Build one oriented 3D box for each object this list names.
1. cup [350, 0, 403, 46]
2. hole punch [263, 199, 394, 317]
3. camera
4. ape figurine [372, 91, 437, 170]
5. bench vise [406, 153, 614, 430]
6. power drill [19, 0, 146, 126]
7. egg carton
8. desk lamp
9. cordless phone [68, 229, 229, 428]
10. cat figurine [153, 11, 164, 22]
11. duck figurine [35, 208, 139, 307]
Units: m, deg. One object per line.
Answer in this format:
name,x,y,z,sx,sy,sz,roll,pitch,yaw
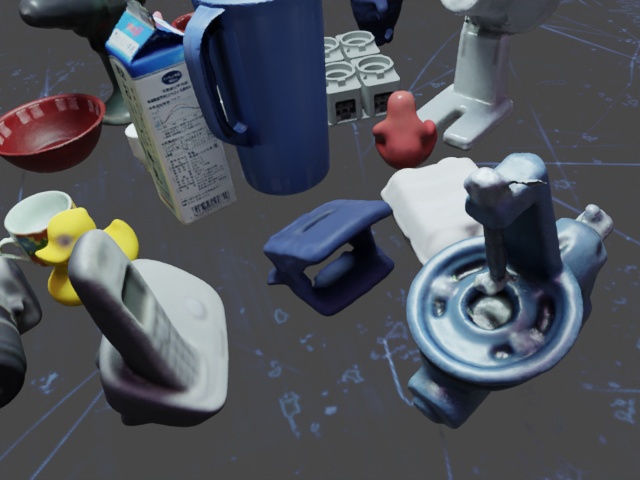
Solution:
cup,0.098,-0.369,0.953,0.091,0.095,0.117,-8,41,0
hole punch,0.005,0.002,0.549,0.109,0.091,0.100,-35,48,-27
camera,-0.321,0.086,0.495,0.143,0.101,0.136,-26,45,-20
ape figurine,0.101,-0.138,0.693,0.077,0.092,0.076,8,44,17
bench vise,0.140,0.011,0.421,0.121,0.220,0.208,19,48,27
power drill,-0.312,-0.277,0.823,0.075,0.209,0.230,5,43,14
egg carton,0.130,-0.021,0.574,0.107,0.069,0.150,-15,42,-8
desk lamp,0.207,-0.256,0.719,0.117,0.214,0.204,26,51,32
cordless phone,-0.134,0.047,0.448,0.094,0.185,0.147,-12,41,-4
cat figurine,-0.237,-0.295,0.901,0.127,0.118,0.067,14,46,23
duck figurine,-0.240,0.005,0.586,0.077,0.086,0.105,21,49,29
